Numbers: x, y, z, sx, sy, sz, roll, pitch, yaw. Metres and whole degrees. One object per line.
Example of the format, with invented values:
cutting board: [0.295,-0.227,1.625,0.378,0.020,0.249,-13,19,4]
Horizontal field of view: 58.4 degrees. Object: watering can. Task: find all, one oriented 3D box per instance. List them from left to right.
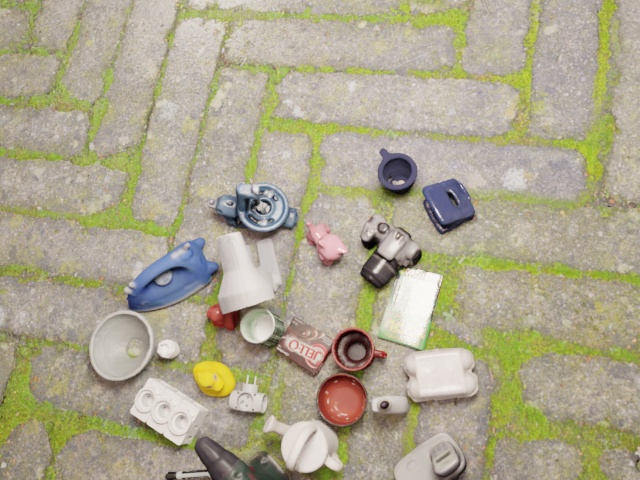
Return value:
watering can: [-0.036,0.422,1.173,0.172,0.194,0.101,4,75,14]

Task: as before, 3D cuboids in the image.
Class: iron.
iron: [-0.382,0.090,1.377,0.258,0.142,0.118,-34,69,1]

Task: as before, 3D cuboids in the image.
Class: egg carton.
egg carton: [0.255,0.285,1.217,0.150,0.069,0.107,-10,72,10]

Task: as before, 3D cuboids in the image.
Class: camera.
camera: [0.140,0.030,1.301,0.143,0.101,0.137,37,84,20]

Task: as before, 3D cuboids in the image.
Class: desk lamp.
desk lamp: [-0.166,0.076,1.295,0.118,0.214,0.203,-18,71,7]

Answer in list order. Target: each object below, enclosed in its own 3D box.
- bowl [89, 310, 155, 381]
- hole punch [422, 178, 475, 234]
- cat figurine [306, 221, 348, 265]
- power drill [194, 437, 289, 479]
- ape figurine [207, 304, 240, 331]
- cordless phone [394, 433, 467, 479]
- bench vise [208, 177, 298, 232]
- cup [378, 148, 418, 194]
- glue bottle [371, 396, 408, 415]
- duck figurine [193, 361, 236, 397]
bowl: [-0.463,0.257,1.381,0.167,0.075,0.167,-3,73,12]
hole punch: [0.293,-0.086,1.307,0.101,0.091,0.108,-28,70,3]
cat figurine: [0.012,0.005,1.328,0.067,0.118,0.127,-41,70,-1]
power drill: [-0.144,0.490,1.169,0.229,0.209,0.075,41,86,20]
ape figurine: [-0.231,0.177,1.344,0.076,0.092,0.077,-41,70,-2]
cordless phone: [0.213,0.449,1.115,0.147,0.185,0.094,-38,69,-1]
bench vise: [-0.173,-0.075,1.338,0.207,0.220,0.121,-11,71,9]
cup: [0.178,-0.156,1.352,0.091,0.095,0.117,-33,70,1]
glue bottle: [0.137,0.338,1.171,0.078,0.173,0.037,-6,72,11]
duck figurine: [-0.252,0.317,1.310,0.104,0.086,0.077,27,81,19]
